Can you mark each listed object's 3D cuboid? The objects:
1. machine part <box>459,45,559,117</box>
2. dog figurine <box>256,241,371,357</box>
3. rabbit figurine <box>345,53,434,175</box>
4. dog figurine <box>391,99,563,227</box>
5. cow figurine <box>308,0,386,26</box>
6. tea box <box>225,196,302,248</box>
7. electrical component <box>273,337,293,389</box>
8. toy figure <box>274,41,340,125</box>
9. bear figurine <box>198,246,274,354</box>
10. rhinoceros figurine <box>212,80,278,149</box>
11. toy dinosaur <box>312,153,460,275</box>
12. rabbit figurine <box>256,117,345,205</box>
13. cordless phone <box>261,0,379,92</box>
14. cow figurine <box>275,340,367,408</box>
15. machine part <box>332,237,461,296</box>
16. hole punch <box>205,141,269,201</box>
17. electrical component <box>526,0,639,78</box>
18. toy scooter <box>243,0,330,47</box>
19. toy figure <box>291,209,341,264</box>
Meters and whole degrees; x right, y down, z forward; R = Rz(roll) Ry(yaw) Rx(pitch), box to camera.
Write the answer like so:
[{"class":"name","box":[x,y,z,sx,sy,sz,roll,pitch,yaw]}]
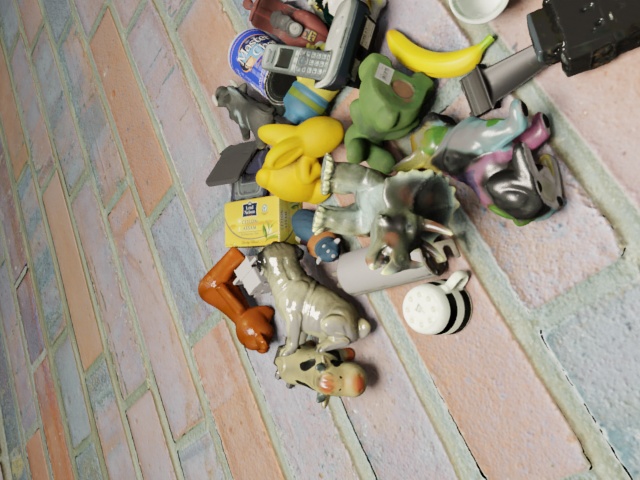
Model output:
[{"class":"machine part","box":[0.265,-0.232,0.761,0.139,0.039,0.084,-23,68,41]},{"class":"dog figurine","box":[-0.012,0.087,0.918,0.172,0.121,0.190,-10,92,3]},{"class":"rabbit figurine","box":[0.096,-0.179,0.866,0.170,0.121,0.159,125,158,-56]},{"class":"dog figurine","box":[0.212,-0.102,0.763,0.219,0.108,0.191,-13,82,46]},{"class":"cow figurine","box":[0.034,-0.421,0.966,0.168,0.068,0.098,45,124,35]},{"class":"tea box","box":[-0.116,-0.034,1.084,0.170,0.068,0.098,-6,85,43]},{"class":"electrical component","box":[-0.061,0.238,1.052,0.063,0.021,0.094,26,105,40]},{"class":"toy figure","box":[-0.006,-0.273,0.977,0.089,0.082,0.180,34,98,16]},{"class":"bear figurine","box":[-0.149,0.129,1.093,0.196,0.120,0.132,40,73,9]},{"class":"rhinoceros figurine","box":[-0.151,-0.258,1.082,0.073,0.112,0.191,-44,47,-8]},{"class":"toy dinosaur","box":[0.089,-0.050,0.807,0.192,0.405,0.131,12,98,1]},{"class":"rabbit figurine","box":[-0.034,-0.158,0.949,0.173,0.162,0.122,-41,52,41]},{"class":"cordless phone","box":[-0.008,-0.329,0.899,0.184,0.088,0.146,19,96,27]},{"class":"cow figurine","box":[0.000,0.225,0.926,0.195,0.127,0.085,2,93,45]},{"class":"machine part","box":[0.112,0.038,0.864,0.243,0.079,0.079,-20,75,42]},{"class":"hole punch","box":[-0.160,-0.140,1.130,0.142,0.092,0.116,-3,55,45]},{"class":"electrical component","box":[0.331,-0.272,0.663,0.134,0.058,0.115,-18,73,20]},{"class":"toy scooter","box":[-0.068,-0.410,1.010,0.184,0.135,0.075,41,113,35]},{"class":"toy figure","box":[-0.002,-0.005,0.971,0.155,0.058,0.064,50,123,47]}]
